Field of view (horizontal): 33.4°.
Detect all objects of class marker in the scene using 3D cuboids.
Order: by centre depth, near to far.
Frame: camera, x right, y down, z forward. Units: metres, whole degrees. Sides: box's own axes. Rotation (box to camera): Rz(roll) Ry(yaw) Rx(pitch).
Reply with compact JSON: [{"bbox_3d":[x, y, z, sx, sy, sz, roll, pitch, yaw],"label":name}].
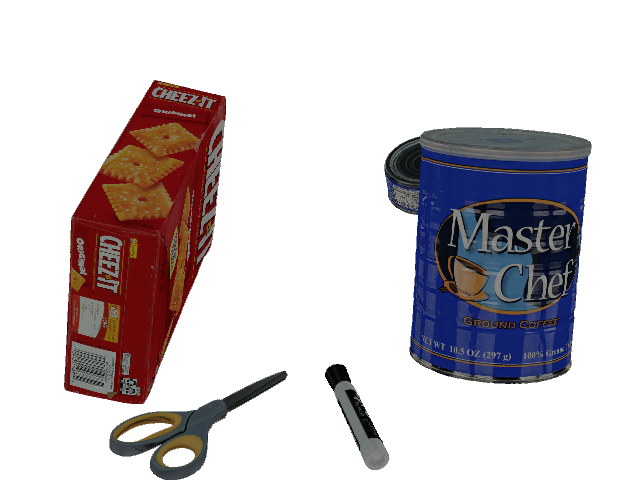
[{"bbox_3d":[0.027,0.135,0.837,0.020,0.020,0.121,0,27,-17],"label":"marker"}]

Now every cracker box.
[{"bbox_3d":[-0.132,-0.003,0.837,0.072,0.164,0.213,13,35,2],"label":"cracker box"}]

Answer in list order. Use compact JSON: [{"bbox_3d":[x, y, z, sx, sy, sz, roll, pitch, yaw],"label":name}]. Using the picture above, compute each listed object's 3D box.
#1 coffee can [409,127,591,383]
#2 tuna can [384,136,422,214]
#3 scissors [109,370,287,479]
[{"bbox_3d":[0.110,0.005,0.662,0.103,0.140,0.103,2,13,-1],"label":"coffee can"},{"bbox_3d":[0.102,-0.062,0.982,0.086,0.034,0.086,-9,37,6],"label":"tuna can"},{"bbox_3d":[-0.094,0.170,0.985,0.201,0.016,0.096,-12,33,-31],"label":"scissors"}]
